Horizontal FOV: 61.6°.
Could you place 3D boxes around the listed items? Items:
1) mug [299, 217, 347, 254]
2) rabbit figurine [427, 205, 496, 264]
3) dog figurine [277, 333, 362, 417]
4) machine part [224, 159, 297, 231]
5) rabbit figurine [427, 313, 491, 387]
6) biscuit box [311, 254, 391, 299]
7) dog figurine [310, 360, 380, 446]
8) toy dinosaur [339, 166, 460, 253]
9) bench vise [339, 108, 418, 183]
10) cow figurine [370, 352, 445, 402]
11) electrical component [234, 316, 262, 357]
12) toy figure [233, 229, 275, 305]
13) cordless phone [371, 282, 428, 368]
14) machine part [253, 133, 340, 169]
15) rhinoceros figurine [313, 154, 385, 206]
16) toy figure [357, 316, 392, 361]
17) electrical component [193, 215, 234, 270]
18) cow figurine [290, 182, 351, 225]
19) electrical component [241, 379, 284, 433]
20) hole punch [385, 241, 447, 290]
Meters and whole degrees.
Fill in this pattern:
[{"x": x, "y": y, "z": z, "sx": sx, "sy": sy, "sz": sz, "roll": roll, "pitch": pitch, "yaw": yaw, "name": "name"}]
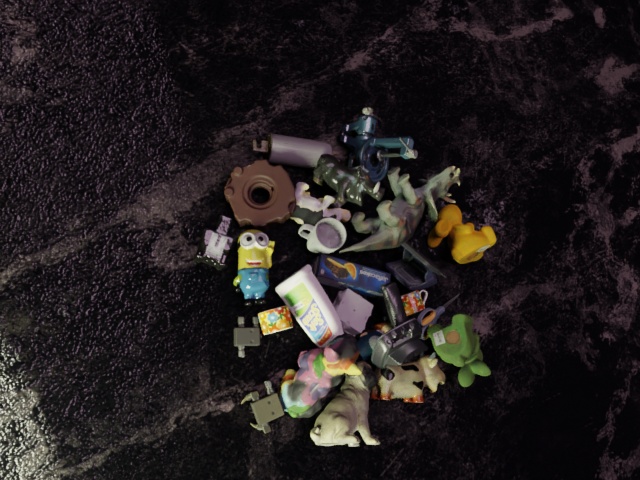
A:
[{"x": -0.003, "y": -0.004, "z": 1.338, "sx": 0.109, "sy": 0.107, "sz": 0.081, "roll": 14, "pitch": 68, "yaw": -15, "name": "mug"}, {"x": 0.384, "y": -0.019, "z": 1.527, "sx": 0.162, "sy": 0.121, "sz": 0.173, "roll": -15, "pitch": 67, "yaw": -17, "name": "rabbit figurine"}, {"x": 0.005, "y": 0.296, "z": 1.180, "sx": 0.108, "sy": 0.219, "sz": 0.191, "roll": 39, "pitch": 61, "yaw": -4, "name": "dog figurine"}, {"x": -0.144, "y": -0.109, "z": 1.310, "sx": 0.179, "sy": 0.056, "sz": 0.179, "roll": 1, "pitch": 77, "yaw": -4, "name": "machine part"}, {"x": 0.380, "y": 0.288, "z": 1.387, "sx": 0.170, "sy": 0.121, "sz": 0.159, "roll": 38, "pitch": 23, "yaw": -43, "name": "rabbit figurine"}, {"x": 0.079, "y": 0.094, "z": 1.368, "sx": 0.202, "sy": 0.059, "sz": 0.063, "roll": 17, "pitch": 67, "yaw": -18, "name": "biscuit box"}, {"x": 0.053, "y": 0.371, "z": 1.237, "sx": 0.172, "sy": 0.121, "sz": 0.190, "roll": 22, "pitch": 57, "yaw": -43, "name": "dog figurine"}, {"x": 0.213, "y": -0.058, "z": 1.448, "sx": 0.405, "sy": 0.131, "sz": 0.192, "roll": -48, "pitch": 115, "yaw": -16, "name": "toy dinosaur"}, {"x": 0.159, "y": -0.248, "z": 1.430, "sx": 0.128, "sy": 0.241, "sz": 0.223, "roll": 27, "pitch": 76, "yaw": -44, "name": "bench vise"}, {"x": 0.224, "y": 0.340, "z": 1.341, "sx": 0.195, "sy": 0.085, "sz": 0.127, "roll": 8, "pitch": 76, "yaw": -20, "name": "cow figurine"}, {"x": -0.166, "y": 0.223, "z": 1.239, "sx": 0.063, "sy": 0.021, "sz": 0.094, "roll": 5, "pitch": 71, "yaw": -23, "name": "electrical component"}, {"x": -0.160, "y": 0.063, "z": 1.263, "sx": 0.082, "sy": 0.089, "sz": 0.180, "roll": 3, "pitch": 80, "yaw": -38, "name": "toy figure"}, {"x": 0.172, "y": 0.201, "z": 1.299, "sx": 0.146, "sy": 0.089, "sz": 0.184, "roll": -17, "pitch": 89, "yaw": -39, "name": "cordless phone"}, {"x": -0.058, "y": -0.228, "z": 1.404, "sx": 0.243, "sy": 0.079, "sz": 0.079, "roll": 4, "pitch": 72, "yaw": -24, "name": "machine part"}, {"x": 0.073, "y": -0.149, "z": 1.373, "sx": 0.190, "sy": 0.073, "sz": 0.112, "roll": 31, "pitch": 92, "yaw": 7, "name": "rhinoceros figurine"}, {"x": 0.147, "y": 0.248, "z": 1.351, "sx": 0.154, "sy": 0.058, "sz": 0.064, "roll": -33, "pitch": 118, "yaw": -31, "name": "toy figure"}, {"x": -0.244, "y": 0.003, "z": 1.262, "sx": 0.075, "sy": 0.048, "sz": 0.119, "roll": 19, "pitch": 66, "yaw": -18, "name": "electrical component"}, {"x": -0.004, "y": -0.070, "z": 1.380, "sx": 0.167, "sy": 0.068, "sz": 0.098, "roll": 26, "pitch": 70, "yaw": -10, "name": "cow figurine"}, {"x": -0.126, "y": 0.372, "z": 1.191, "sx": 0.078, "sy": 0.045, "sz": 0.102, "roll": -25, "pitch": 86, "yaw": -20, "name": "electrical component"}, {"x": 0.250, "y": 0.076, "z": 1.419, "sx": 0.115, "sy": 0.142, "sz": 0.092, "roll": 24, "pitch": 104, "yaw": -49, "name": "hole punch"}]
